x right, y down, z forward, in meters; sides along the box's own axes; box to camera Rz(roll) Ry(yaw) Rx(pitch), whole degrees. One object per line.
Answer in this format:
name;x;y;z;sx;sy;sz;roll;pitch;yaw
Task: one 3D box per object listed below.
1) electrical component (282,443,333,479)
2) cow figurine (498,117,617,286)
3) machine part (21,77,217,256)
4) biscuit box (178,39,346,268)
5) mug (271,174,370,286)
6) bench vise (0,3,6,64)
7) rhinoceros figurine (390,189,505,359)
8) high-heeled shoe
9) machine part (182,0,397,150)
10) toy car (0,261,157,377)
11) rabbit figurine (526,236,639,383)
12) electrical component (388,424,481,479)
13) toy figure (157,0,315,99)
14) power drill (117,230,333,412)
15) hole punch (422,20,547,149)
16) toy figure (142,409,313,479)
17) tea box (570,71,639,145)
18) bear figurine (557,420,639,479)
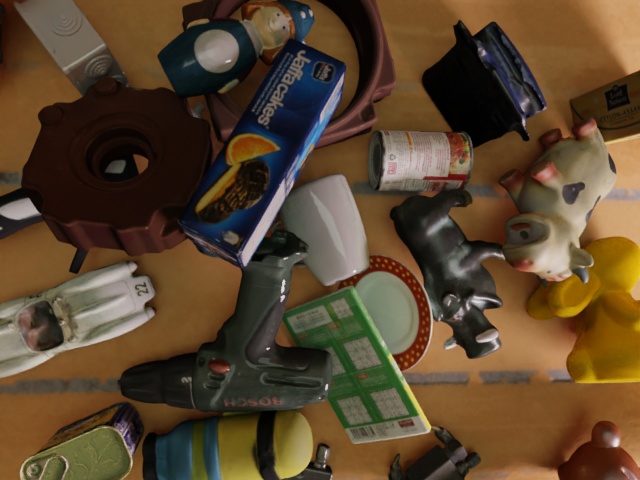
electrical component;-0.021;0.278;0.620;0.063;0.021;0.094;16;90;-7
cow figurine;0.265;-0.035;0.600;0.195;0.085;0.127;-43;101;-28
machine part;-0.184;-0.070;0.506;0.179;0.056;0.179;2;65;-3
biscuit box;-0.047;-0.079;0.482;0.063;0.059;0.202;27;75;4
mug;-0.001;-0.002;0.582;0.109;0.081;0.107;-29;82;24
bench vise;-0.370;-0.269;0.488;0.129;0.223;0.241;-36;70;-27
rhinoceros figurine;0.146;0.035;0.589;0.112;0.073;0.190;-27;91;-38
high-heeled shoe;-0.318;-0.058;0.547;0.249;0.086;0.145;18;84;-10
machine part;-0.032;-0.196;0.575;0.201;0.087;0.200;-17;94;-5
toy car;-0.274;0.083;0.565;0.202;0.056;0.073;-20;94;-6
rabbit figurine;0.333;0.080;0.631;0.162;0.122;0.173;2;77;2
electrical component;0.131;0.266;0.631;0.102;0.045;0.078;-42;125;-2
toy figure;-0.071;-0.182;0.501;0.154;0.058;0.064;-28;134;-8
power drill;-0.097;0.088;0.554;0.232;0.086;0.207;7;104;0
hole punch;0.193;-0.176;0.594;0.092;0.116;0.142;-33;96;-14
toy figure;-0.098;0.227;0.575;0.180;0.089;0.082;-4;100;-10
tea box;0.370;-0.151;0.585;0.098;0.169;0.068;-14;93;-6
bear figurine;0.282;0.307;0.629;0.196;0.132;0.120;-43;98;-23
